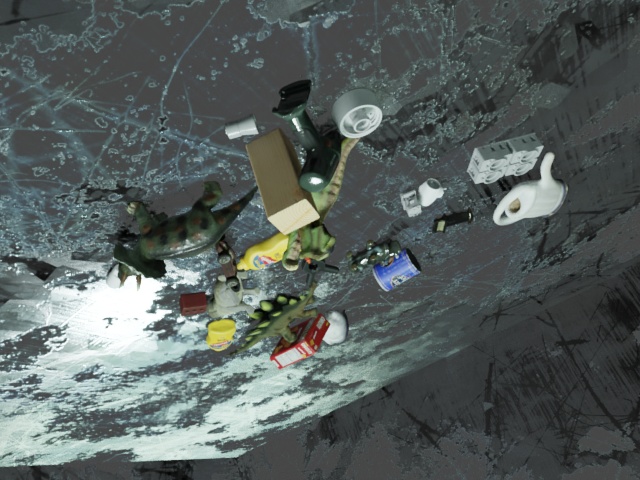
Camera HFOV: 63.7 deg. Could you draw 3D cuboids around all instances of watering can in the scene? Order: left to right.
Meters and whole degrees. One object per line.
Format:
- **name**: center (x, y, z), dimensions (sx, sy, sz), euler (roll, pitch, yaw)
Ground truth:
- **watering can**: center (0.698, -0.156, 1.644), dimensions (0.225, 0.106, 0.340), euler (-6, 147, -25)

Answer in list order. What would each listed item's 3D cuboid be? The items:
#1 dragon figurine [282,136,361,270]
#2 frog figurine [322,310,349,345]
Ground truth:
- **dragon figurine**: center (0.004, -0.063, 1.257), dimensions (0.122, 0.248, 0.402), euler (10, 140, -32)
- **frog figurine**: center (0.031, 0.347, 2.048), dimensions (0.159, 0.125, 0.135), euler (-2, 112, -12)
